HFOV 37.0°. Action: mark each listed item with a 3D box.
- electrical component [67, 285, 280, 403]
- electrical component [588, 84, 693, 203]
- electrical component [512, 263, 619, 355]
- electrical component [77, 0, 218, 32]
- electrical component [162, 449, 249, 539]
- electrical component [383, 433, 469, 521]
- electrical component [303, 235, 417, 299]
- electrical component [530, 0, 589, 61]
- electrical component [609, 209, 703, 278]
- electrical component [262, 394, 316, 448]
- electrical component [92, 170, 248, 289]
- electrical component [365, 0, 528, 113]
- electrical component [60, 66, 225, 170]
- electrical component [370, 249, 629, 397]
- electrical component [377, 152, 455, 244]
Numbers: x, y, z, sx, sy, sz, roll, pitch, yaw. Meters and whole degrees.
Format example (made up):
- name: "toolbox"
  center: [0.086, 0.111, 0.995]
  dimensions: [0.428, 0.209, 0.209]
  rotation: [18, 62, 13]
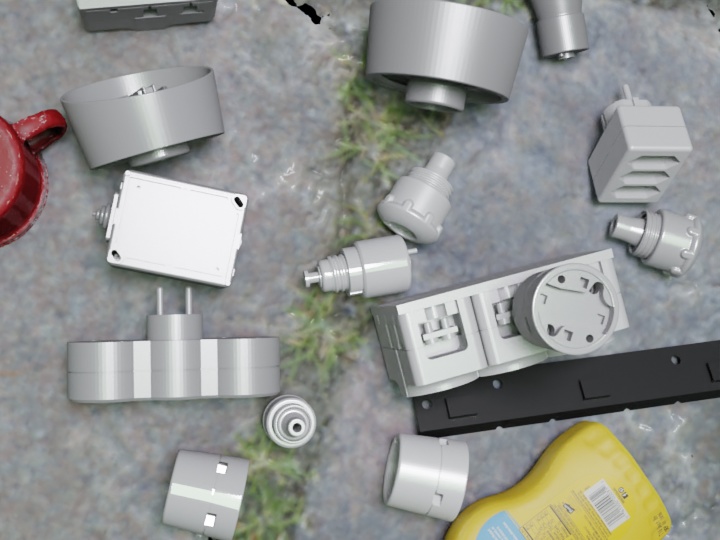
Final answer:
- name: "electrical component"
  center: [-0.122, 0.047, 0.710]
  dimensions: [0.138, 0.052, 0.073]
  rotation: [-1, 88, -11]
- name: "electrical component"
  center: [0.196, -0.097, 0.773]
  dimensions: [0.047, 0.065, 0.076]
  rotation: [-1, 59, -10]
- name: "electrical component"
  center: [0.125, 0.024, 0.666]
  dimensions: [0.055, 0.047, 0.055]
  rotation: [0, 88, -10]
- name: "electrical component"
  center: [-0.149, -0.241, 0.713]
  dimensions: [0.089, 0.062, 0.150]
  rotation: [-7, 89, -11]
- name: "electrical component"
  center: [-0.102, 0.147, 0.710]
  dimensions: [0.047, 0.055, 0.055]
  rotation: [13, 85, -6]
- name: "electrical component"
  center: [0.044, 0.140, 0.737]
  dimensions: [0.047, 0.055, 0.055]
  rotation: [12, 86, -6]
- name: "electrical component"
  center: [0.000, 0.000, 0.741]
  dimensions: [0.078, 0.040, 0.040]
  rotation: [-9, 89, -11]
- name: "electrical component"
  center: [0.144, -0.185, 0.776]
  dimensions: [0.044, 0.044, 0.065]
  rotation: [-11, 95, -11]
- name: "electrical component"
  center: [0.213, -0.024, 0.780]
  dimensions: [0.062, 0.048, 0.048]
  rotation: [16, 85, -3]
- name: "electrical component"
  center: [-0.046, 0.102, 0.717]
  dimensions: [0.035, 0.061, 0.035]
  rotation: [0, 88, -10]
- name: "electrical component"
  center: [-0.127, -0.026, 0.708]
  dimensions: [0.096, 0.061, 0.061]
  rotation: [12, 86, -10]
- name: "electrical component"
  center: [0.055, -0.139, 0.726]
  dimensions: [0.108, 0.108, 0.060]
  rotation: [9, 92, -10]
- name: "electrical component"
  center: [-0.138, -0.101, 0.693]
  dimensions: [0.099, 0.099, 0.064]
  rotation: [-17, 97, -11]
- name: "electrical component"
  center: [0.093, 0.036, 0.731]
  dimensions: [0.150, 0.089, 0.061]
  rotation: [-15, 90, -11]
- name: "electrical component"
  center: [0.045, -0.053, 0.750]
  dimensions: [0.048, 0.048, 0.062]
  rotation: [32, 75, -8]
